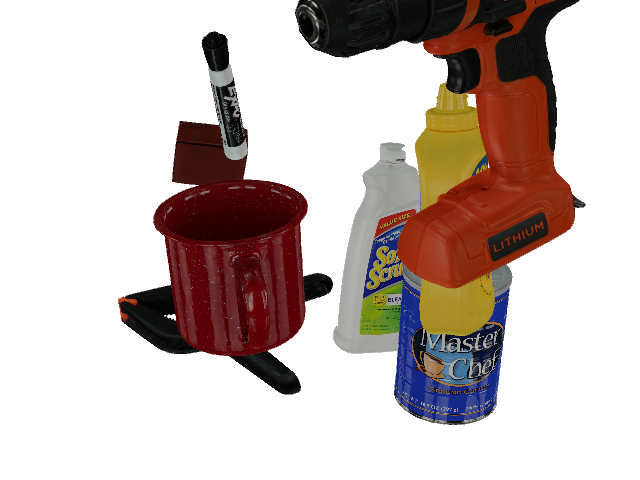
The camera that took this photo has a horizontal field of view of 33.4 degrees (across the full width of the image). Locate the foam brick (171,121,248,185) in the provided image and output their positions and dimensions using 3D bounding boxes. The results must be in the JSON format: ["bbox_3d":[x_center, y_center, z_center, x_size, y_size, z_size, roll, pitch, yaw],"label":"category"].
[{"bbox_3d":[-0.120,-0.093,1.164,0.078,0.051,0.053,6,30,-6],"label":"foam brick"}]

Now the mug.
[{"bbox_3d":[-0.048,0.022,0.647,0.093,0.081,0.117,-11,27,-14],"label":"mug"}]

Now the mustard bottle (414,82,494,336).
[{"bbox_3d":[0.106,-0.028,0.842,0.058,0.192,0.096,2,18,21],"label":"mustard bottle"}]

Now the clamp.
[{"bbox_3d":[-0.098,0.085,1.041,0.210,0.036,0.164,2,36,5],"label":"clamp"}]

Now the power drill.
[{"bbox_3d":[0.074,-0.072,0.550,0.184,0.188,0.057,-24,37,-26],"label":"power drill"}]

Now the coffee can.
[{"bbox_3d":[0.126,0.090,1.028,0.103,0.140,0.103,2,25,-1],"label":"coffee can"}]

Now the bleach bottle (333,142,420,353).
[{"bbox_3d":[0.072,0.008,1.292,0.102,0.251,0.068,-2,16,-17],"label":"bleach bottle"}]

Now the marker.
[{"bbox_3d":[-0.072,-0.109,0.810,0.020,0.020,0.121,0,-39,6],"label":"marker"}]
